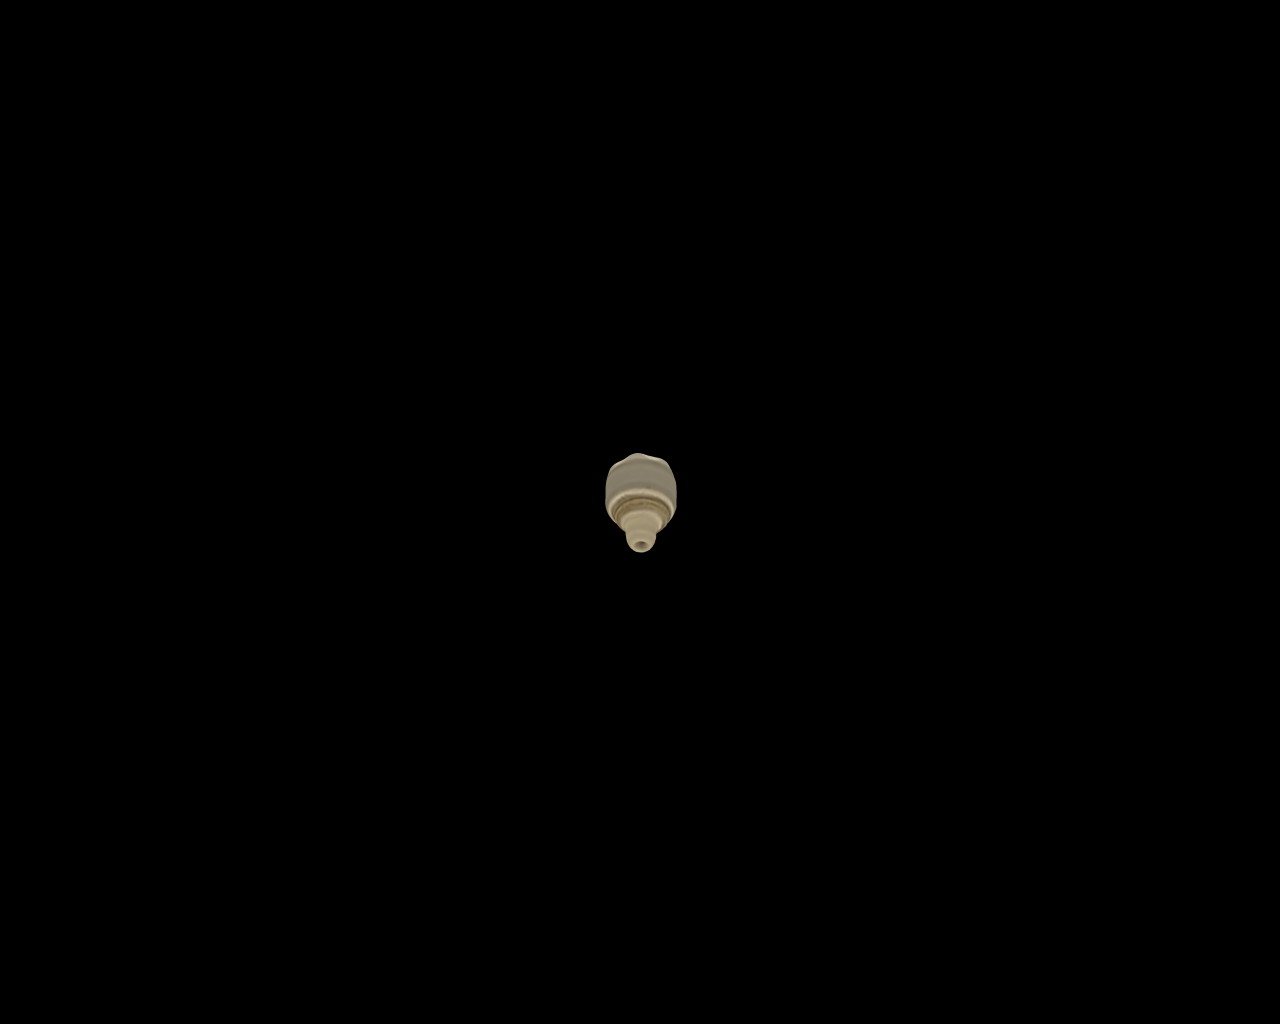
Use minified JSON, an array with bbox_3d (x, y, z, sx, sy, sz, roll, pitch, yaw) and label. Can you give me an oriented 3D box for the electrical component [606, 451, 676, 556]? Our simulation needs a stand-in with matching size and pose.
[{"bbox_3d":[0.001,-0.003,0.650,0.043,0.062,0.043,0,-41,0],"label":"electrical component"}]
